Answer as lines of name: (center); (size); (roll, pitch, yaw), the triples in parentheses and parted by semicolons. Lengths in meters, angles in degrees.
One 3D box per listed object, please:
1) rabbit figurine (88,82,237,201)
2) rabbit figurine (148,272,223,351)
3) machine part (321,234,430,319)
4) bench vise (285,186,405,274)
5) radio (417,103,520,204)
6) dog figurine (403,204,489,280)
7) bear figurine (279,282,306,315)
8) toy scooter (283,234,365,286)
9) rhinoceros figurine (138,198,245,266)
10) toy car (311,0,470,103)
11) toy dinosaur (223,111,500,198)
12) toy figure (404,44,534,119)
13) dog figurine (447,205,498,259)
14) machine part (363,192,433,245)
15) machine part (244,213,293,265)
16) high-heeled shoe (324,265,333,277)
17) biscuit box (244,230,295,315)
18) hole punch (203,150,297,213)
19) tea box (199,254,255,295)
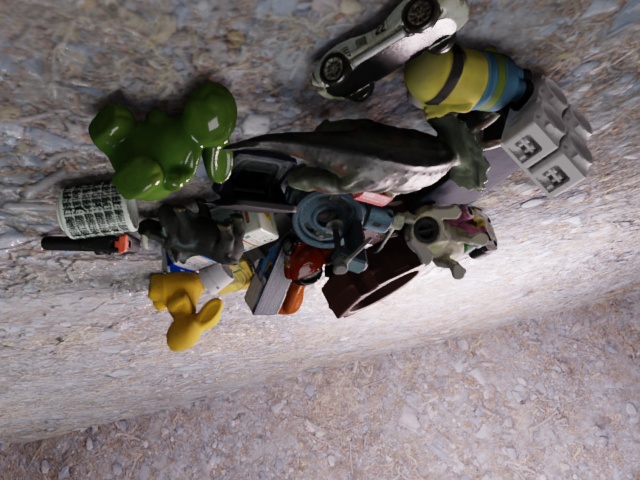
rabbit figurine: (-0.169, -0.122, 0.683); (0.170, 0.121, 0.159); (-33, 158, 8)
rabbit figurine: (-0.303, 0.165, 1.212); (0.162, 0.173, 0.121); (0, 151, -18)
machine part: (0.115, 0.076, 1.145); (0.201, 0.087, 0.201); (-21, 160, -29)
bench vise: (0.047, -0.019, 0.901); (0.223, 0.241, 0.128); (24, 121, -20)
radio: (0.276, -0.144, 0.927); (0.131, 0.073, 0.229); (0, 156, -31)
dog figurine: (0.218, -0.009, 1.060); (0.121, 0.172, 0.190); (-46, -173, 0)
bear figurine: (-0.073, 0.088, 1.235); (0.132, 0.120, 0.195); (14, 138, -8)
toy scooter: (-0.002, -0.003, 1.029); (0.184, 0.075, 0.135); (-33, 128, -14)
rhinoceros figurine: (-0.216, -0.010, 0.908); (0.190, 0.112, 0.073); (14, -156, 13)
toy car: (0.079, -0.228, 0.639); (0.202, 0.056, 0.073); (-24, 161, 29)
toy dinosaur: (0.091, -0.114, 0.730); (0.405, 0.131, 0.192); (-10, -174, -37)
toy figure: (0.195, -0.214, 0.705); (0.180, 0.082, 0.089); (1, 136, -13)
dog figurine: (0.279, 0.007, 1.252); (0.219, 0.108, 0.191); (-23, 159, 33)
machine part: (0.152, -0.041, 1.125); (0.179, 0.056, 0.179); (-11, 159, -4)
machine part: (-0.099, -0.016, 1.018); (0.139, 0.084, 0.039); (-31, 177, 20)
high-heeled shoe: (0.024, 0.037, 1.226); (0.145, 0.086, 0.248); (-10, 156, 28)
biscuit box: (-0.092, 0.063, 1.115); (0.063, 0.059, 0.202); (4, 123, -36)
hole punch: (-0.104, -0.088, 0.854); (0.142, 0.092, 0.116); (1, 177, -34)
tea box: (-0.194, 0.055, 1.144); (0.098, 0.068, 0.169); (-13, 159, 0)
